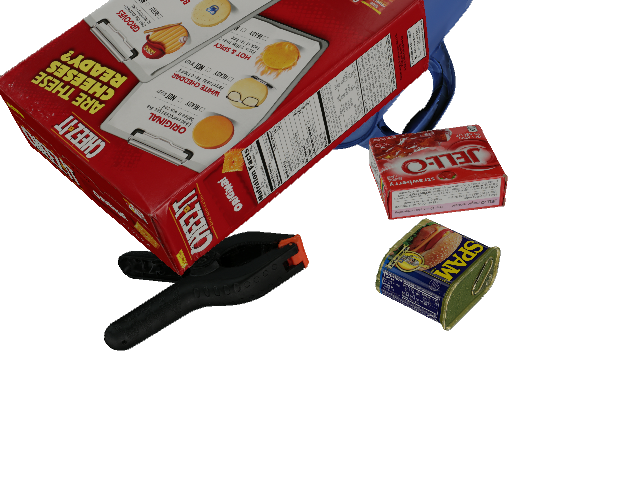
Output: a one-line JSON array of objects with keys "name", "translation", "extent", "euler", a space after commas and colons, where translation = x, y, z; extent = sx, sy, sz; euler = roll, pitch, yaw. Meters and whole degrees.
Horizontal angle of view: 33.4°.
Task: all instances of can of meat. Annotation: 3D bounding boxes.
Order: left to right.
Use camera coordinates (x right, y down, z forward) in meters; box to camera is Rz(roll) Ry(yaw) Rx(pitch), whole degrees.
[{"name": "can of meat", "translation": [0.116, 0.030, 1.057], "extent": [0.084, 0.057, 0.101], "euler": [26, 44, 28]}]

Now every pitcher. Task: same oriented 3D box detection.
[{"name": "pitcher", "translation": [0.057, -0.193, 0.992], "extent": [0.145, 0.149, 0.242], "euler": [14, 43, 30]}]

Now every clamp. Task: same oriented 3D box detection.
[{"name": "clamp", "translation": [-0.097, 0.036, 0.861], "extent": [0.172, 0.039, 0.120], "euler": [-13, 38, 15]}]

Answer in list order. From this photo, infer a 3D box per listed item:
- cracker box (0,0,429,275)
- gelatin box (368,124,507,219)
[{"name": "cracker box", "translation": [-0.063, -0.101, 0.662], "extent": [0.164, 0.213, 0.072], "euler": [37, -21, 32]}, {"name": "gelatin box", "translation": [0.085, -0.052, 0.789], "extent": [0.089, 0.030, 0.073], "euler": [-8, 37, -5]}]
